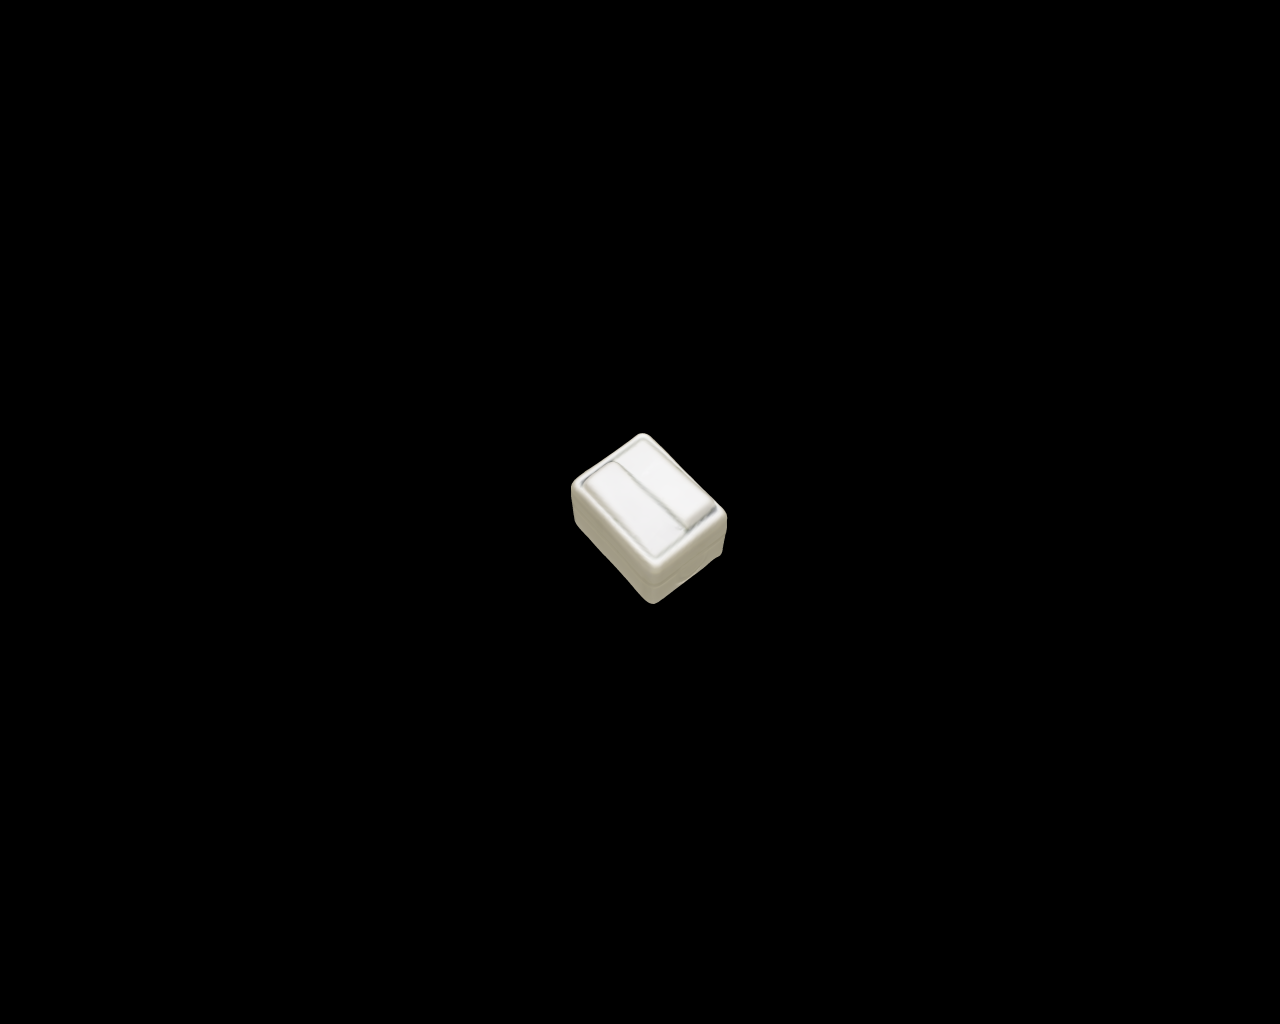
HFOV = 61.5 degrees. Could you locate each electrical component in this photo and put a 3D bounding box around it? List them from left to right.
[{"bbox_3d":[0.001,-0.003,0.650,0.062,0.096,0.061,-36,-24,-18],"label":"electrical component"}]
